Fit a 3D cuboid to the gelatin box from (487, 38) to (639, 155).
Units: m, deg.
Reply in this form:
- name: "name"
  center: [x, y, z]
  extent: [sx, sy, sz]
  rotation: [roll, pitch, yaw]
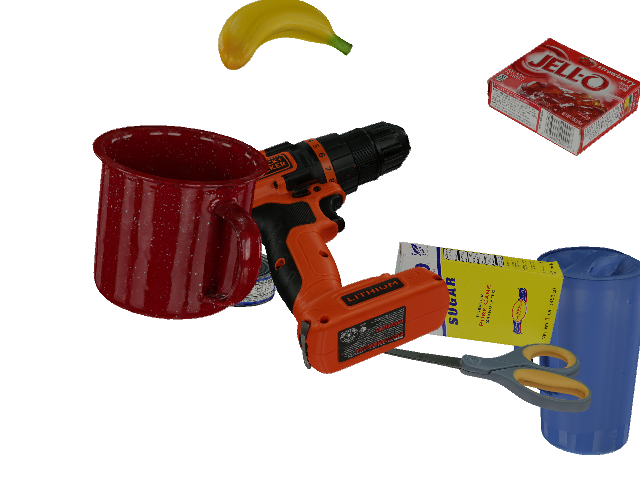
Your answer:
- name: "gelatin box"
  center: [0.182, -0.110, 0.800]
  extent: [0.073, 0.030, 0.089]
  rotation: [-35, 53, -26]

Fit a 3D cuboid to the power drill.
- name: "power drill"
  center: [0.015, -0.004, 0.773]
  extent: [0.184, 0.057, 0.188]
  rotation: [-22, 48, -14]

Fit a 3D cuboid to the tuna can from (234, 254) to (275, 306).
- name: "tuna can"
  center: [-0.088, 0.038, 1.110]
  extent: [0.086, 0.034, 0.086]
  rotation: [5, 19, -2]

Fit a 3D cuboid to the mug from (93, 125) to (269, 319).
- name: "mug"
  center: [-0.071, -0.005, 0.571]
  extent: [0.093, 0.081, 0.117]
  rotation: [-12, 31, -43]

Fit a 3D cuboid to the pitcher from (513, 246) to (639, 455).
- name: "pitcher"
  center: [0.321, 0.137, 1.314]
  extent: [0.149, 0.243, 0.144]
  rotation: [5, 17, 20]

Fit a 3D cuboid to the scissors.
- name: "scissors"
  center: [0.151, 0.107, 0.974]
  extent: [0.202, 0.016, 0.096]
  rotation: [18, 31, 18]

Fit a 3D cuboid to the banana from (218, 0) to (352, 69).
- name: "banana"
  center: [-0.041, -0.193, 0.977]
  extent: [0.070, 0.037, 0.197]
  rotation: [39, 32, 19]

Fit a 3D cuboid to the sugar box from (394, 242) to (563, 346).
- name: "sugar box"
  center: [0.167, 0.061, 1.161]
  extent: [0.176, 0.093, 0.048]
  rotation: [6, 22, 0]
